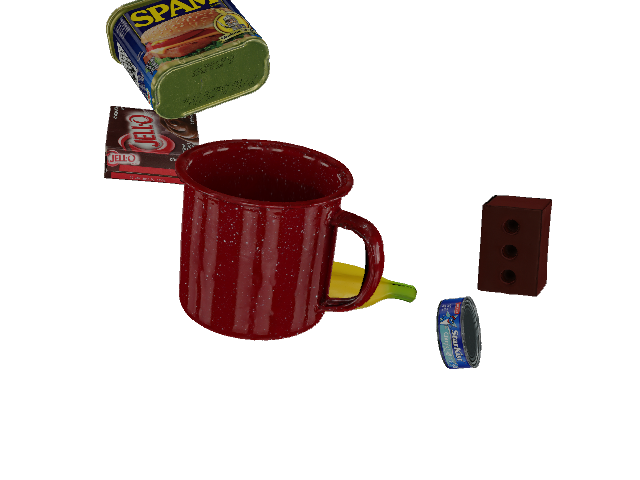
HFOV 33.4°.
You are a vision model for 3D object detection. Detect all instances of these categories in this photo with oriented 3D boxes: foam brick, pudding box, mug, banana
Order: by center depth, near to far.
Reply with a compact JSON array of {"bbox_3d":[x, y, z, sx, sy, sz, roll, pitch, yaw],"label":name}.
[{"bbox_3d":[-0.022,0.003,0.564,0.117,0.081,0.093,15,26,17],"label":"mug"},{"bbox_3d":[-0.031,0.036,0.792,0.198,0.037,0.069,1,-22,34],"label":"banana"},{"bbox_3d":[0.167,0.004,0.917,0.053,0.078,0.051,6,15,20],"label":"foam brick"},{"bbox_3d":[-0.169,-0.096,1.066,0.090,0.039,0.113,5,25,-11],"label":"pudding box"}]

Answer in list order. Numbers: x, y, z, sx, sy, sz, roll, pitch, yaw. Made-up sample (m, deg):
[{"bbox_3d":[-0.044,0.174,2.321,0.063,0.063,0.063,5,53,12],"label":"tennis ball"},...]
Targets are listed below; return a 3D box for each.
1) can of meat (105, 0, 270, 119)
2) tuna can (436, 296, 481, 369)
[{"bbox_3d":[-0.100,-0.146,0.816,0.102,0.084,0.057,-23,-36,-19],"label":"can of meat"},{"bbox_3d":[0.166,0.111,1.276,0.034,0.086,0.086,-7,-3,21],"label":"tuna can"}]
